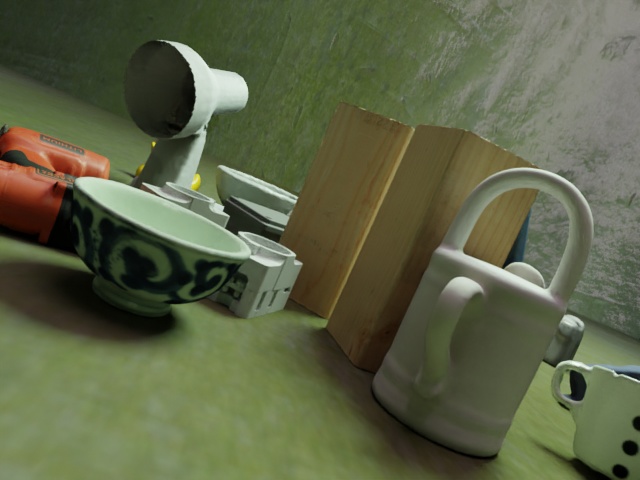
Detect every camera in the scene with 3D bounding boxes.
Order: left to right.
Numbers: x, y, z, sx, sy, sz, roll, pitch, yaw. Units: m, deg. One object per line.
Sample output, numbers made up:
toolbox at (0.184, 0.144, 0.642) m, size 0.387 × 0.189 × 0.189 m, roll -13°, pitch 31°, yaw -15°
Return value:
camera at (0.383, 0.142, 0.974) m, size 0.137 × 0.101 × 0.142 m, roll 17°, pitch 9°, yaw -47°

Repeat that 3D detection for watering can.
watering can at (0.122, 0.042, 0.416) m, size 0.101 × 0.194 × 0.173 m, roll 25°, pitch 6°, yaw 8°

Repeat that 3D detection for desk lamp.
desk lamp at (-0.186, -0.150, 0.797) m, size 0.117 × 0.213 × 0.204 m, roll 26°, pitch 7°, yaw 20°

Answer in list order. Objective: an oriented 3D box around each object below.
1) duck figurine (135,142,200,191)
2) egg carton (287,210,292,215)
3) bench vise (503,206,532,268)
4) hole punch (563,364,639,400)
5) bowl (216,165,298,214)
duck figurine at (-0.245, -0.125, 0.961) m, size 0.105 × 0.086 × 0.077 m, roll 22°, pitch 6°, yaw -19°
egg carton at (0.008, 0.003, 0.895) m, size 0.150 × 0.069 × 0.107 m, roll 23°, pitch 6°, yaw -9°
bench vise at (0.221, 0.034, 0.728) m, size 0.208 × 0.220 × 0.121 m, roll 17°, pitch 9°, yaw -47°
hole punch at (0.344, 0.168, 0.653) m, size 0.109 × 0.091 × 0.100 m, roll 17°, pitch 9°, yaw -46°
bowl at (-0.113, -0.065, 0.998) m, size 0.167 × 0.075 × 0.167 m, roll 24°, pitch 6°, yaw -2°
